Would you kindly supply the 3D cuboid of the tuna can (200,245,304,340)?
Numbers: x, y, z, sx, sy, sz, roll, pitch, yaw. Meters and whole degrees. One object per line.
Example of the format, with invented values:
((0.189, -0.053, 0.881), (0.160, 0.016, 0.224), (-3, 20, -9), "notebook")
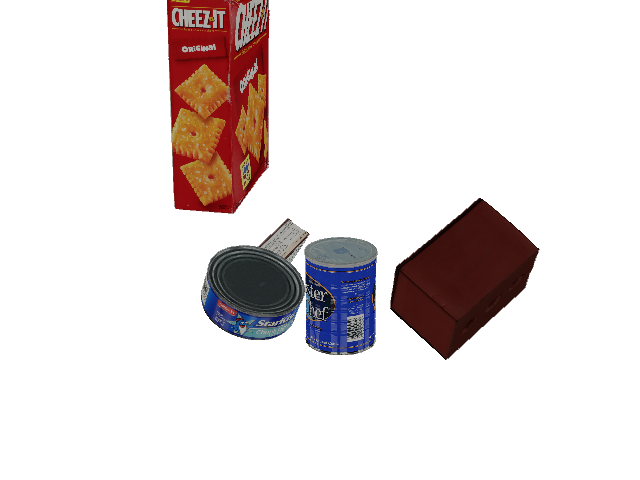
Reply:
((-0.059, 0.045, 0.916), (0.086, 0.034, 0.086), (13, 38, -10), "tuna can")

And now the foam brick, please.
((0.088, 0.024, 0.662), (0.078, 0.051, 0.053), (-39, -25, -23), "foam brick")

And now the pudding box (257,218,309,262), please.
((-0.064, 0.033, 1.281), (0.039, 0.090, 0.113), (33, 27, 3), "pudding box")

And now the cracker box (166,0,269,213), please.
((-0.098, -0.154, 1.086), (0.072, 0.214, 0.164), (5, 22, 9), "cracker box")

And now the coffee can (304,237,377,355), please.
((0.029, 0.078, 1.521), (0.103, 0.140, 0.103), (0, 21, 0), "coffee can")
